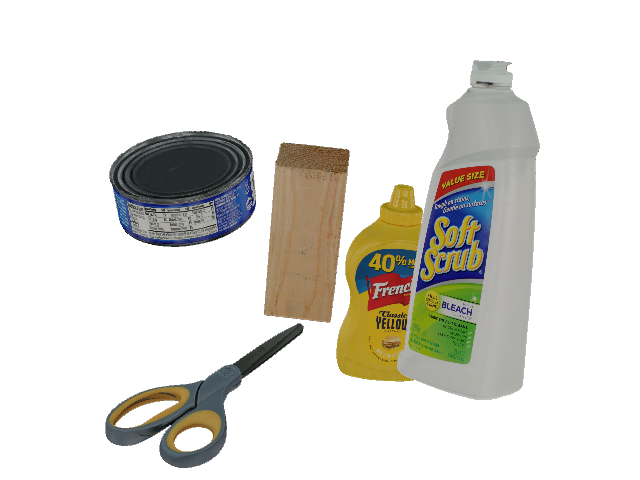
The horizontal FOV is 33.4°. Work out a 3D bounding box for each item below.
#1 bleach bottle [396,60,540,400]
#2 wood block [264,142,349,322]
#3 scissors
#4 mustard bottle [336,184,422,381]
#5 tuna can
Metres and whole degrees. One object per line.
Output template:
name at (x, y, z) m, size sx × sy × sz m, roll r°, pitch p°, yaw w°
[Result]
bleach bottle at (0.116, -0.011, 0.820) m, size 0.067 × 0.251 × 0.103 m, roll -7°, pitch 14°, yaw -41°
wood block at (-0.018, -0.011, 1.367) m, size 0.090 × 0.206 × 0.090 m, roll 6°, pitch 25°, yaw 1°
scissors at (-0.065, 0.117, 0.811) m, size 0.201 × 0.016 × 0.096 m, roll -20°, pitch 36°, yaw -34°
mustard bottle at (0.071, 0.040, 1.039) m, size 0.096 × 0.192 × 0.058 m, roll 4°, pitch 17°, yaw -4°
tuna can at (-0.082, -0.032, 0.643) m, size 0.086 × 0.034 × 0.086 m, roll -4°, pitch 32°, yaw 2°
